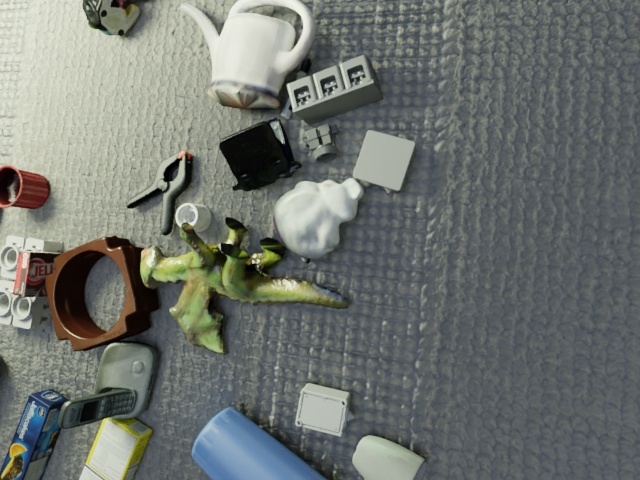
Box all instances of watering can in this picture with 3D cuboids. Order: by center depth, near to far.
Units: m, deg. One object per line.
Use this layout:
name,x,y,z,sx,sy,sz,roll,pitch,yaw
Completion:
watering can,-0.161,-0.366,0.996,0.349,0.103,0.224,14,89,31

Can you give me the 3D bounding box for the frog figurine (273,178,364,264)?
frog figurine,0.003,-0.045,0.897,0.158,0.121,0.140,-31,57,25

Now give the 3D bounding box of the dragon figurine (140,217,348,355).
dragon figurine,-0.171,0.104,0.961,0.412,0.123,0.239,30,112,12
